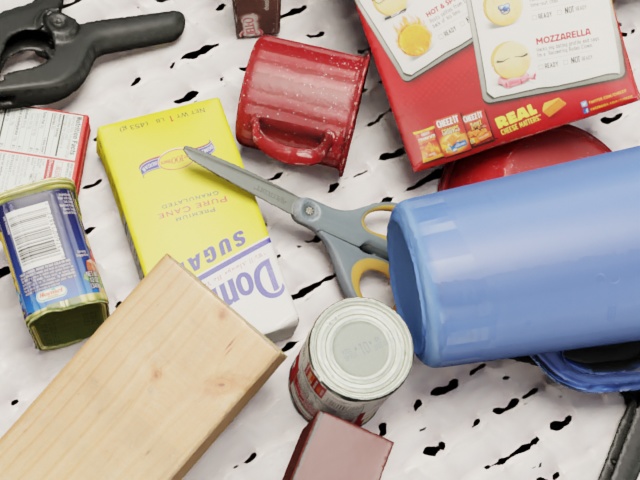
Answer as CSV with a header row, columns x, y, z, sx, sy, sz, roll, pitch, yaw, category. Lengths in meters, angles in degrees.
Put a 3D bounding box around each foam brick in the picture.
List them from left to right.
x,y,z,sx,sy,sz,roll,pitch,yaw,category
0.008,0.148,0.683,0.051,0.078,0.053,24,70,0,foam brick

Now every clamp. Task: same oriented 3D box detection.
x,y,z,sx,sy,sz,roll,pitch,yaw,category
-0.195,-0.156,0.775,0.120,0.039,0.171,40,53,15,clamp
0.219,0.095,0.756,0.209,0.036,0.164,-30,78,-18,clamp

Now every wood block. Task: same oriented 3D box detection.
x,y,z,sx,sy,sz,roll,pitch,yaw,category
-0.122,0.118,0.639,0.090,0.091,0.206,40,85,7,wood block

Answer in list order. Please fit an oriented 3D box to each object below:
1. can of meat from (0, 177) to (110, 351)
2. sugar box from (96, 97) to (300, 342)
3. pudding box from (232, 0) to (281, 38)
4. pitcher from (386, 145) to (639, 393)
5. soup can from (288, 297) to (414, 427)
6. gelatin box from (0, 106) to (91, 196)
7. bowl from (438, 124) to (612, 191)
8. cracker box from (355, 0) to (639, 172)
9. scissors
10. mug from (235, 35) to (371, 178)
x,y,z,sx,sy,sz,roll,pitch,yaw,category
-0.173,0.018,0.690,0.057,0.102,0.084,-17,76,-13,can of meat
-0.086,-0.005,0.742,0.093,0.048,0.176,-17,72,-15,sugar box
-0.051,-0.217,0.790,0.039,0.113,0.090,-6,70,-7,pudding box
0.172,0.018,0.685,0.242,0.145,0.149,-10,70,-6,pitcher
0.018,0.083,0.694,0.068,0.102,0.068,3,70,-7,soup can
-0.211,-0.057,0.751,0.089,0.030,0.073,8,68,-7,gelatin box
0.170,-0.029,0.785,0.162,0.055,0.162,3,69,-8,bowl
0.110,-0.175,0.739,0.164,0.072,0.213,-18,101,14,cracker box
-0.005,0.001,0.739,0.201,0.016,0.096,11,77,-23,scissors
-0.015,-0.091,0.757,0.081,0.093,0.117,13,43,1,mug
